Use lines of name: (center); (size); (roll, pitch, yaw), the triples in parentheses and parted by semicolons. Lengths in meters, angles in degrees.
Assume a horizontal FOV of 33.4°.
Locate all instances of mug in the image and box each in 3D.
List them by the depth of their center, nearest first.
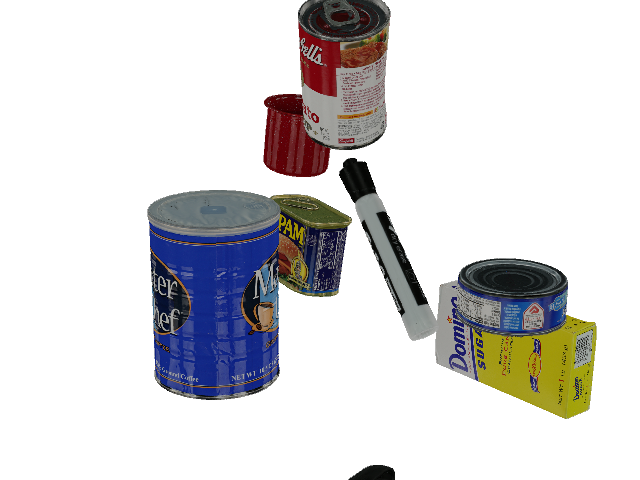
mug: (-0.022, -0.132, 1.326); (0.093, 0.081, 0.117); (17, 25, 21)

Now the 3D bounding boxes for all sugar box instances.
sugar box: (0.194, 0.107, 1.089); (0.048, 0.093, 0.177); (-12, 20, -41)

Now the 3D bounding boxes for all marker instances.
marker: (0.040, 0.003, 0.650); (0.020, 0.121, 0.020); (-20, -19, -7)

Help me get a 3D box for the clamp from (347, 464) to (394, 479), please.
clamp: (-0.035, 0.200, 0.633); (0.210, 0.036, 0.164); (-5, 28, 1)

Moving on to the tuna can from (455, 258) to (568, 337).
tuna can: (0.149, 0.043, 0.830); (0.086, 0.034, 0.086); (0, 19, 0)

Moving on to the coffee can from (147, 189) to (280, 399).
coffee can: (-0.083, 0.041, 0.846); (0.103, 0.140, 0.103); (1, 18, 0)

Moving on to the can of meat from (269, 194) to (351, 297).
can of meat: (-0.016, 0.005, 1.140); (0.057, 0.084, 0.102); (-4, 21, -33)

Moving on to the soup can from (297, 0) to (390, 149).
soup can: (0.019, -0.129, 0.812); (0.068, 0.102, 0.068); (-1, 43, 1)
